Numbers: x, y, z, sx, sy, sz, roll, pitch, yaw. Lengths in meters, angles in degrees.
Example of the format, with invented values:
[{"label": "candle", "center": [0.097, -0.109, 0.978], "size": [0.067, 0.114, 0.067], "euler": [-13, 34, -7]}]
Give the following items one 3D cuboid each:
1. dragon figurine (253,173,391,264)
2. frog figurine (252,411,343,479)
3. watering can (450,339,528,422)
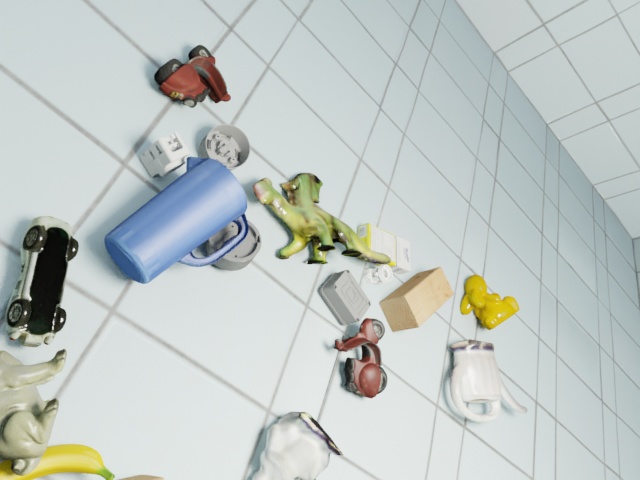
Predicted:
[{"label": "dragon figurine", "center": [0.004, -0.062, 1.238], "size": [0.409, 0.120, 0.247], "euler": [10, 58, -42]}, {"label": "frog figurine", "center": [-0.057, 0.416, 0.986], "size": [0.160, 0.124, 0.135], "euler": [-43, 117, -8]}, {"label": "watering can", "center": [0.479, 0.403, 1.481], "size": [0.346, 0.103, 0.228], "euler": [15, 63, -38]}]
